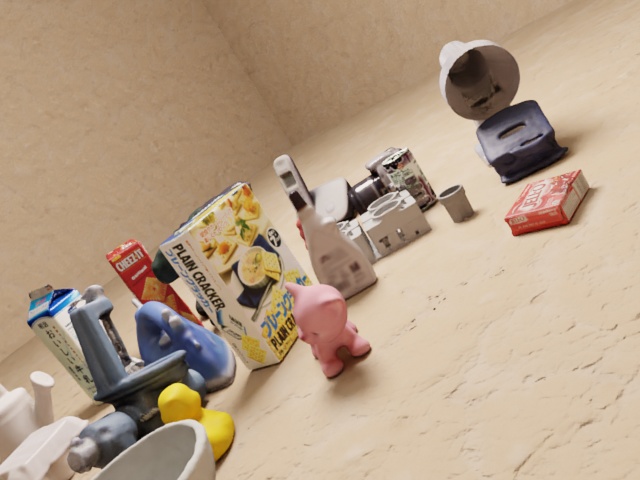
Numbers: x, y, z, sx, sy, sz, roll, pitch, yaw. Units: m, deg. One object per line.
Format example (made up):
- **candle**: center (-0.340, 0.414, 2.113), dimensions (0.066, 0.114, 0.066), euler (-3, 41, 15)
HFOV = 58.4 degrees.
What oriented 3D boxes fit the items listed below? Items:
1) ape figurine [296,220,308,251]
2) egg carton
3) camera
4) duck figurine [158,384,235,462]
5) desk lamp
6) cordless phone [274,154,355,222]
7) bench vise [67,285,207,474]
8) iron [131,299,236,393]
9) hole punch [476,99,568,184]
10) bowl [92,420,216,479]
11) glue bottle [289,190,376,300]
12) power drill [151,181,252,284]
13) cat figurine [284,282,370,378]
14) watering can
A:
- **ape figurine**: center (-0.011, -0.009, 1.067), dimensions (0.076, 0.092, 0.078), euler (-22, 17, 35)
- **egg carton**: center (-0.400, 0.324, 0.824), dimensions (0.107, 0.069, 0.150), euler (-27, 15, 22)
- **camera**: center (0.118, -0.114, 1.127), dimensions (0.137, 0.101, 0.143), euler (-31, 14, 5)
- **duck figurine**: center (-0.149, 0.204, 0.648), dimensions (0.077, 0.086, 0.104), euler (-35, 14, -9)
- **desk lamp**: center (0.275, -0.238, 0.970), dimensions (0.118, 0.214, 0.203), euler (-29, 14, 12)
- **cordless phone**: center (-0.015, -0.111, 1.231), dimensions (0.147, 0.185, 0.094), euler (-23, 17, 33)
- **bench vise**: center (-0.233, 0.166, 0.684), dimensions (0.121, 0.220, 0.207), euler (-31, 14, 6)
- **iron**: center (-0.221, 0.149, 0.882), dimensions (0.119, 0.141, 0.257), euler (-40, 16, -27)
- **hole punch**: center (0.303, -0.153, 0.874), dimensions (0.108, 0.091, 0.101), euler (-27, 15, 20)
- **bowl**: center (-0.156, 0.251, 0.528), dimensions (0.167, 0.075, 0.167), euler (-30, 14, 9)
- **glue bottle**: center (0.007, 0.003, 0.815), dimensions (0.078, 0.173, 0.037), euler (-30, 14, 9)
- **power drill**: center (-0.173, 0.034, 1.029), dimensions (0.229, 0.208, 0.075), euler (-32, 14, 1)
- **cat figurine**: center (0.000, 0.088, 0.657), dimensions (0.067, 0.118, 0.127), euler (-34, 14, -8)
- **watering can**: center (-0.518, 0.287, 0.950), dimensions (0.173, 0.194, 0.100), euler (-38, 15, -22)
